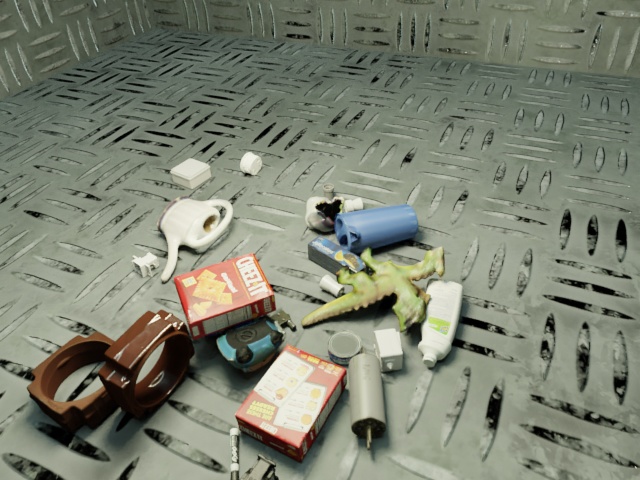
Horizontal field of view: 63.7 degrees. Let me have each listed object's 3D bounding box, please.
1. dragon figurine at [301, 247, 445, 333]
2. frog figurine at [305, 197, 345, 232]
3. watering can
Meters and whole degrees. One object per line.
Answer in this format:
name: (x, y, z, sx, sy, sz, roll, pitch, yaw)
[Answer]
dragon figurine: (0.168, 0.147, 1.349, 0.414, 0.119, 0.246, -40, 43, -16)
frog figurine: (0.005, -0.086, 1.704, 0.139, 0.122, 0.158, -39, 13, -26)
watering can: (-0.435, -0.026, 1.645, 0.226, 0.101, 0.354, 21, 53, 30)
